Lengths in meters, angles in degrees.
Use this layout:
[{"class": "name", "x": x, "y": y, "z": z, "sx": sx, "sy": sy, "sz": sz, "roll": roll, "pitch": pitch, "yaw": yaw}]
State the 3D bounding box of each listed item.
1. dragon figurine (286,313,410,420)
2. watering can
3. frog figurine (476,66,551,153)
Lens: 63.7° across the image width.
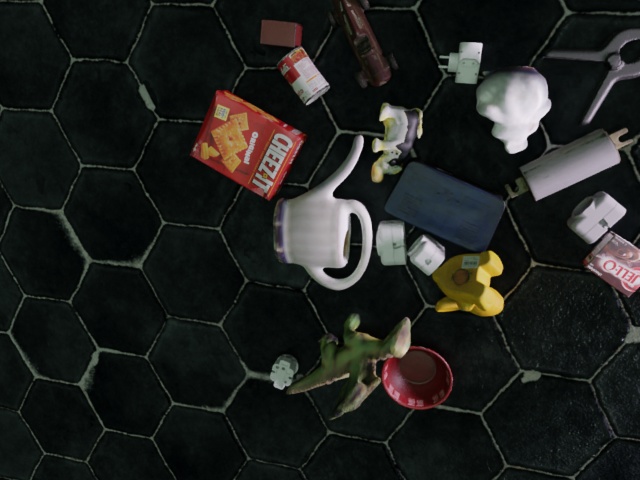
[{"class": "dragon figurine", "x": 0.053, "y": 0.295, "z": 1.140, "sx": 0.122, "sy": 0.246, "sz": 0.406, "roll": 44, "pitch": 107, "yaw": -7}, {"class": "watering can", "x": 0.003, "y": -0.057, "z": 1.131, "sx": 0.224, "sy": 0.105, "sz": 0.343, "roll": 3, "pitch": 105, "yaw": 14}, {"class": "frog figurine", "x": 0.369, "y": -0.249, "z": 0.994, "sx": 0.137, "sy": 0.123, "sz": 0.159, "roll": 2, "pitch": 94, "yaw": -7}]
